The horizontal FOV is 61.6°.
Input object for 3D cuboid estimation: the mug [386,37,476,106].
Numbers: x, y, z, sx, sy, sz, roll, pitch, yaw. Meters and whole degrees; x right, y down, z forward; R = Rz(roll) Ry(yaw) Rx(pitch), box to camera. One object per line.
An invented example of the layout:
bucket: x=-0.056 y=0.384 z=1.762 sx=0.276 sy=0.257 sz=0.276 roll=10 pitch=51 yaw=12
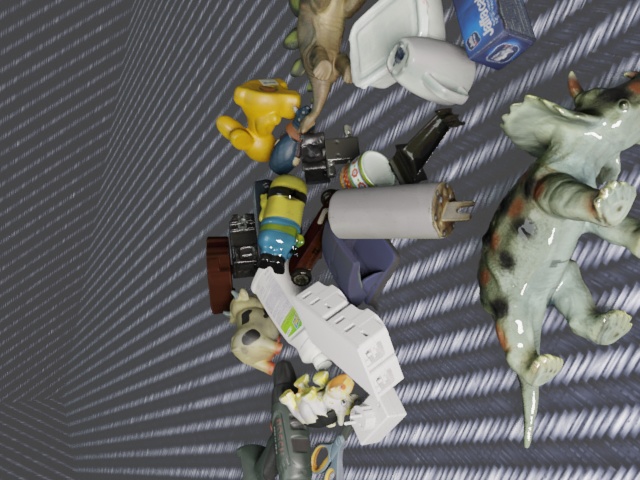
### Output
mug: x=0.148 y=-0.223 z=0.724 sx=0.080 sy=0.107 sz=0.110 roll=-51 pitch=44 yaw=42

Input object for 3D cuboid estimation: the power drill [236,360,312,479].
power drill: x=-0.084 y=0.376 z=1.025 sx=0.207 sy=0.086 sz=0.232 roll=-52 pitch=38 yaw=30

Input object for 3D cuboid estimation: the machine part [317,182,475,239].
machine part: x=0.099 y=-0.040 z=0.757 sx=0.243 sy=0.079 sz=0.079 roll=0 pitch=85 yaw=39

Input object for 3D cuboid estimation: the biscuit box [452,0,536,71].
biscuit box: x=0.209 y=-0.320 z=0.685 sx=0.059 sy=0.063 sz=0.202 roll=-34 pitch=58 yaw=51

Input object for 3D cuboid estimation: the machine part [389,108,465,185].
machine part: x=0.149 y=-0.131 z=0.774 sx=0.139 sy=0.039 sz=0.084 roll=-49 pitch=42 yaw=43

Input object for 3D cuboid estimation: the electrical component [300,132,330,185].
electrical component: x=-0.008 y=-0.140 z=0.990 sx=0.119 sy=0.048 sz=0.075 roll=70 pitch=-165 yaw=-71

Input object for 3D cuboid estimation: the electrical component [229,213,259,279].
electrical component: x=-0.166 y=0.019 z=1.170 sx=0.134 sy=0.058 sz=0.115 roll=110 pitch=155 yaw=-65

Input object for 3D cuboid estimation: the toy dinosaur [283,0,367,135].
toy dinosaur: x=0.009 y=-0.419 z=0.965 sx=0.199 sy=0.105 sz=0.471 roll=18 pitch=96 yaw=59

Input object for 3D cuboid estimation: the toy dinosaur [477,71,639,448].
toy dinosaur: x=0.233 y=0.011 z=0.569 sx=0.192 sy=0.131 sz=0.404 roll=-117 pitch=39 yaw=-56

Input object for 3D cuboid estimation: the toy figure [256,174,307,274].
toy figure: x=-0.066 y=-0.033 z=0.972 sx=0.089 sy=0.082 sz=0.180 roll=-27 pitch=44 yaw=50

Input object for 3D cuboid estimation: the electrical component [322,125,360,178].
electrical component: x=0.035 y=-0.152 z=0.921 sx=0.021 sy=0.063 sz=0.094 roll=90 pitch=176 yaw=-76

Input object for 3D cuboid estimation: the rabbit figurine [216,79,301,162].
rabbit figurine: x=-0.124 y=-0.235 z=1.117 sx=0.122 sy=0.162 sz=0.173 roll=45 pitch=141 yaw=35

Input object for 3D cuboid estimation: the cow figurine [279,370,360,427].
cow figurine: x=0.011 y=0.272 z=0.889 sx=0.098 sy=0.068 sz=0.167 roll=55 pitch=144 yaw=-5

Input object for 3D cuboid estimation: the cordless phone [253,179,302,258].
cordless phone: x=-0.103 y=-0.030 z=1.112 sx=0.184 sy=0.089 sz=0.146 roll=126 pitch=139 yaw=-65

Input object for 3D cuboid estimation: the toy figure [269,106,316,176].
toy figure: x=-0.051 y=-0.198 z=1.062 sx=0.154 sy=0.064 sz=0.058 roll=-55 pitch=6 yaw=30

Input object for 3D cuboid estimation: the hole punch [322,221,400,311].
hole punch: x=0.050 y=0.036 z=0.856 sx=0.142 sy=0.092 sz=0.115 roll=55 pitch=134 yaw=39

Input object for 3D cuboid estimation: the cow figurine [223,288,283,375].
cow figurine: x=-0.134 y=0.171 z=1.069 sx=0.195 sy=0.127 sz=0.085 roll=-89 pitch=21 yaw=-66

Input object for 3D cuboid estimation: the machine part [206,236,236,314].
machine part: x=-0.226 y=0.079 z=1.228 sx=0.179 sy=0.056 sz=0.179 roll=176 pitch=89 yaw=-82

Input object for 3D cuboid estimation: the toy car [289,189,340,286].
toy car: x=-0.002 y=-0.003 z=0.967 sx=0.202 sy=0.053 sz=0.089 roll=-56 pitch=23 yaw=34
